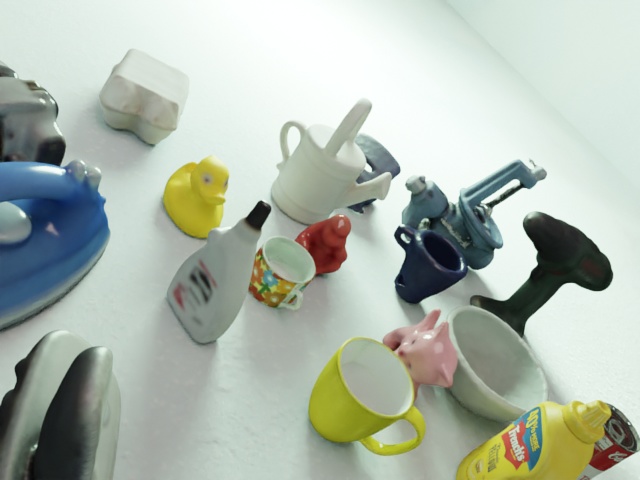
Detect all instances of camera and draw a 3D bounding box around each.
[{"bbox_3d":[-0.344,-0.120,0.563,0.100,0.143,0.137,-53,-13,33],"label":"camera"}]

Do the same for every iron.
[{"bbox_3d":[-0.261,-0.015,0.475,0.141,0.118,0.259,-53,-13,33],"label":"iron"}]

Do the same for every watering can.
[{"bbox_3d":[0.023,-0.117,0.822,0.173,0.194,0.101,27,34,-15],"label":"watering can"}]

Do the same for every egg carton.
[{"bbox_3d":[-0.240,-0.201,0.792,0.107,0.069,0.150,23,35,-21],"label":"egg carton"}]

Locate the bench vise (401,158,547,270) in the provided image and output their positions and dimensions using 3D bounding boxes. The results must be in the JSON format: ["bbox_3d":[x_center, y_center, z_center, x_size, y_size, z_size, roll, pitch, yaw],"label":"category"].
[{"bbox_3d":[0.250,-0.058,0.940,0.208,0.121,0.219,17,-52,-29],"label":"bench vise"}]

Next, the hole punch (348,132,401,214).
[{"bbox_3d":[0.067,-0.115,0.956,0.091,0.108,0.101,-53,-13,33],"label":"hole punch"}]

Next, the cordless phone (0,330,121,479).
[{"bbox_3d":[-0.158,0.109,0.378,0.094,0.147,0.185,18,-53,-27],"label":"cordless phone"}]

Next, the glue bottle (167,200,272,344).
[{"bbox_3d":[-0.092,0.023,0.558,0.037,0.078,0.173,-17,-30,-52],"label":"glue bottle"}]

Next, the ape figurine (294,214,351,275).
[{"bbox_3d":[0.007,0.003,0.752,0.078,0.092,0.076,28,34,-15],"label":"ape figurine"}]

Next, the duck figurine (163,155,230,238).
[{"bbox_3d":[-0.143,-0.066,0.701,0.078,0.104,0.086,8,-47,-37],"label":"duck figurine"}]

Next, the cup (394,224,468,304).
[{"bbox_3d":[0.140,0.040,0.830,0.118,0.095,0.092,37,33,0],"label":"cup"}]

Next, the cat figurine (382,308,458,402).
[{"bbox_3d":[0.124,0.131,0.681,0.067,0.117,0.128,34,33,-5],"label":"cat figurine"}]

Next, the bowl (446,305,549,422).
[{"bbox_3d":[0.212,0.172,0.753,0.168,0.167,0.074,0,-42,-43],"label":"bowl"}]

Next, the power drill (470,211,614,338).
[{"bbox_3d":[0.337,0.060,0.887,0.230,0.075,0.208,15,-51,-30],"label":"power drill"}]
